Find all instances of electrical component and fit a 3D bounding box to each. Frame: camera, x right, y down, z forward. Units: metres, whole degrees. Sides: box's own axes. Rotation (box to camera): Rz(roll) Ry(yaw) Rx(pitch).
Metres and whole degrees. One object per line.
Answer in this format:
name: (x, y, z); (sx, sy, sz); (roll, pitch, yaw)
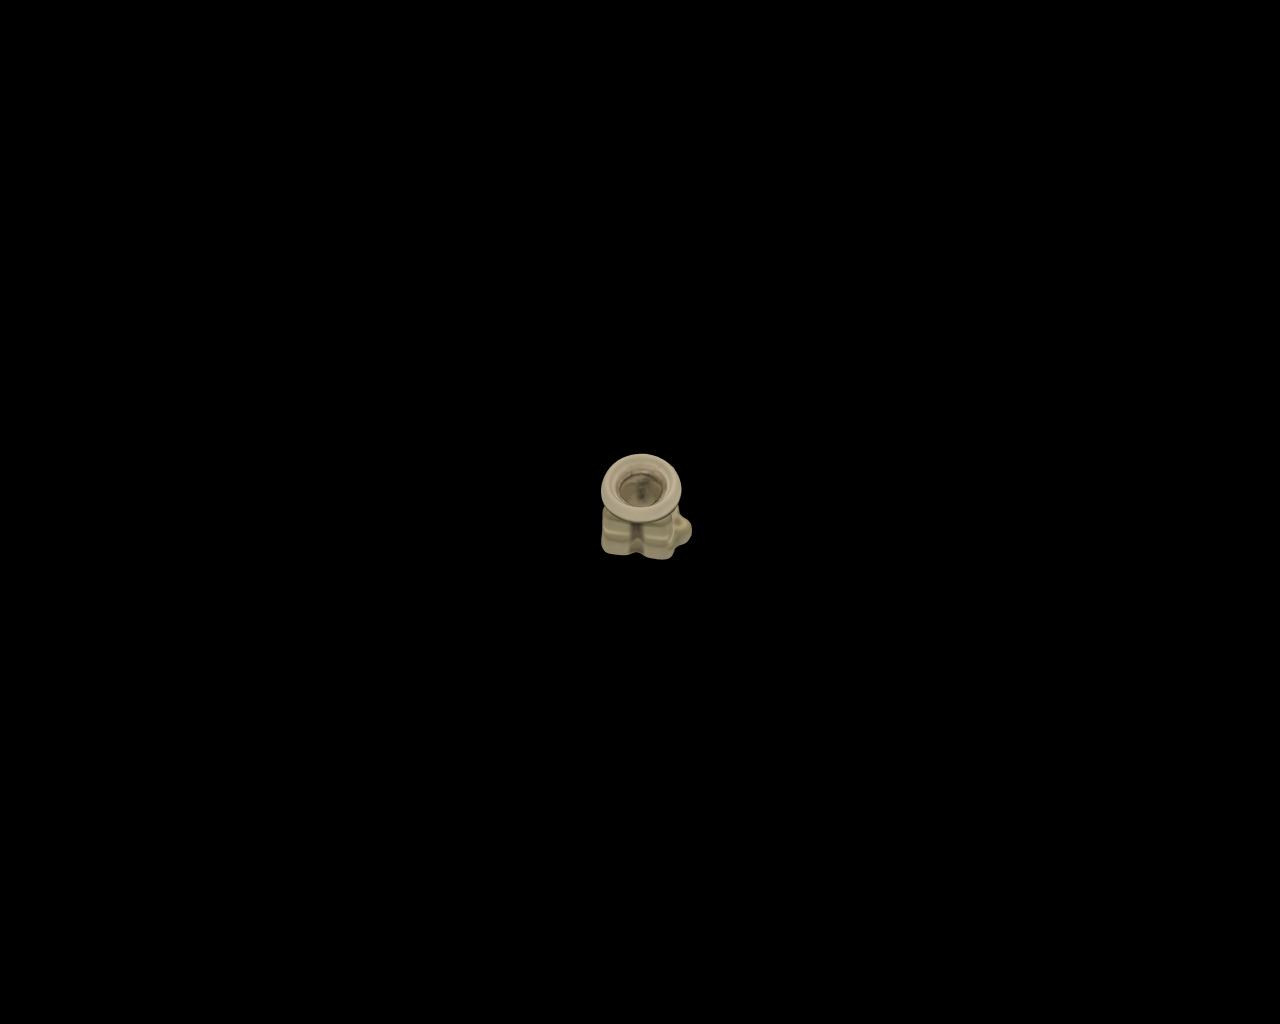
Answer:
electrical component: (0.001, -0.003, 0.650); (0.066, 0.048, 0.055); (5, -37, 4)
